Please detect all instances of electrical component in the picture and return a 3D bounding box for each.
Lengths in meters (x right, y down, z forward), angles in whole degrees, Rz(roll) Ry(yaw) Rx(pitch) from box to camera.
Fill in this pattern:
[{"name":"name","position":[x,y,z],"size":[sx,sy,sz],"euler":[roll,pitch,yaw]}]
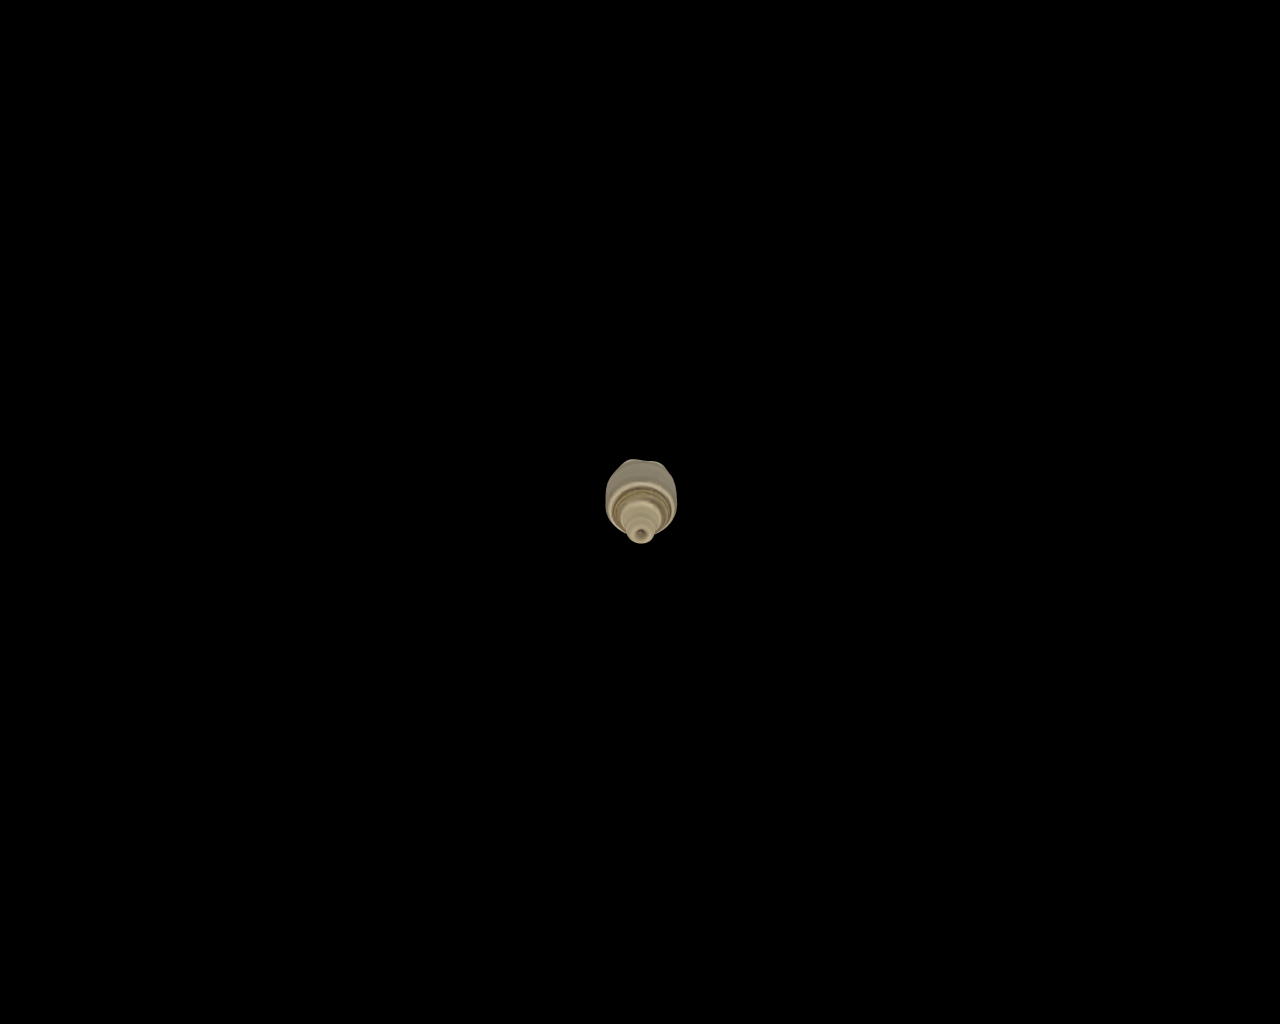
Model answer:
[{"name":"electrical component","position":[0.001,-0.003,0.650],"size":[0.043,0.043,0.062],"euler":[0,32,0]}]
